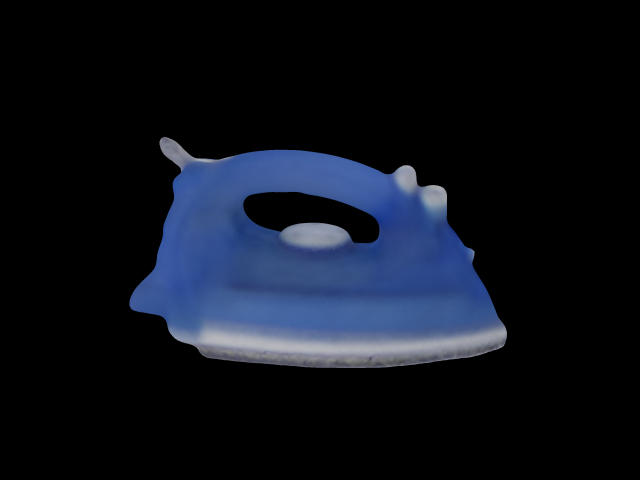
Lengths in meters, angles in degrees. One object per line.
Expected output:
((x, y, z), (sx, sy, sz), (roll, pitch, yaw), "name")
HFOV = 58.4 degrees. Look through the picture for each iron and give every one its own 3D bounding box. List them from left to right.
((0.004, 0.001, 0.400), (0.258, 0.141, 0.118), (2, 19, 7), "iron")
